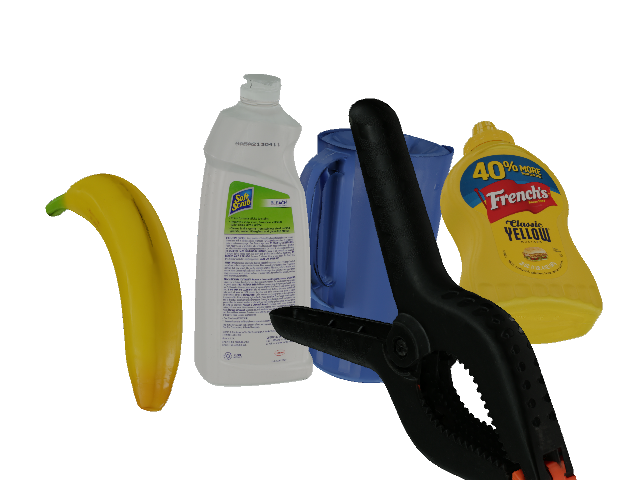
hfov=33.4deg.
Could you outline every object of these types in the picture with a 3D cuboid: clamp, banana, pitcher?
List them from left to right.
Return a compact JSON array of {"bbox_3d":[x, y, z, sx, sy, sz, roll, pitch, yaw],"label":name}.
[{"bbox_3d":[-0.120,0.015,0.669,0.037,0.070,0.198,9,33,-38],"label":"banana"},{"bbox_3d":[0.044,0.015,1.058,0.149,0.243,0.145,5,15,-3],"label":"pitcher"},{"bbox_3d":[0.052,0.040,0.535,0.036,0.165,0.210,-13,42,-36],"label":"clamp"}]

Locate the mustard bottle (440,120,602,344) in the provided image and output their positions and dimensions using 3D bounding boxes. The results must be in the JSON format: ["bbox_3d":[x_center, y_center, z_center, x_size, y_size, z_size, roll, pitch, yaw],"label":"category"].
[{"bbox_3d":[0.141,-0.016,0.799,0.096,0.191,0.058,1,-39,-10],"label":"mustard bottle"}]

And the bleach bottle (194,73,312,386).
[{"bbox_3d":[-0.048,-0.008,0.865,0.102,0.251,0.068,-2,21,-21],"label":"bleach bottle"}]
